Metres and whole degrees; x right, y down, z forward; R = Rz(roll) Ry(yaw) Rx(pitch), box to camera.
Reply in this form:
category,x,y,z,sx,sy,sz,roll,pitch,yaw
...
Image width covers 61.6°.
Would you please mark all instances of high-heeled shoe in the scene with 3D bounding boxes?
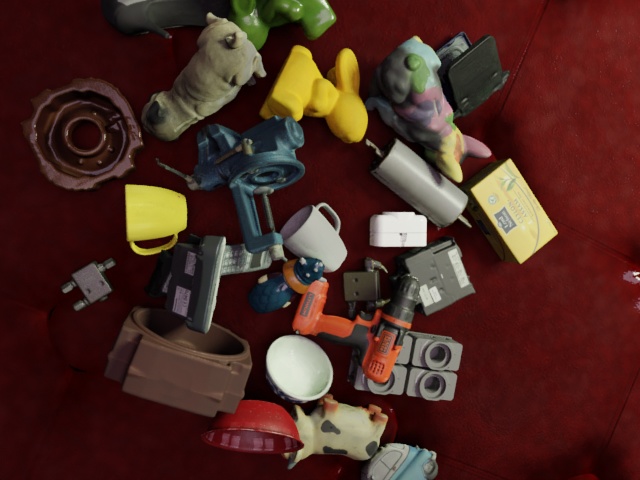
category,x,y,z,sx,sy,sz,roll,pitch,yaw
high-heeled shoe,-0.226,-0.403,0.869,0.145,0.086,0.249,35,65,20

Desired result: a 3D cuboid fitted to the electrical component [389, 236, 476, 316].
category,x,y,z,sx,sy,sz,roll,pitch,yaw
electrical component,0.196,0.067,0.968,0.134,0.058,0.114,-21,95,-9

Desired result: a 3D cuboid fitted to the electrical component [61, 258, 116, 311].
category,x,y,z,sx,sy,sz,roll,pitch,yaw
electrical component,-0.369,0.071,0.876,0.094,0.021,0.063,-33,99,-8

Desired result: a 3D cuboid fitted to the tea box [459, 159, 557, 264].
category,x,y,z,sx,sy,sz,roll,pitch,yaw
tea box,0.341,-0.052,0.984,0.098,0.068,0.169,-39,100,-7

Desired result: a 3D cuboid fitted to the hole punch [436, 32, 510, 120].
category,x,y,z,sx,sy,sz,roll,pitch,yaw
hole punch,0.252,-0.295,0.954,0.142,0.092,0.115,-41,130,-9

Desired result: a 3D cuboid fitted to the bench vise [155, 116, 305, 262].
category,x,y,z,sx,sy,sz,roll,pitch,yaw
bench vise,-0.113,-0.077,0.832,0.224,0.128,0.240,-18,76,14

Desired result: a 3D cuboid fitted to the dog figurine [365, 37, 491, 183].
category,x,y,z,sx,sy,sz,roll,pitch,yaw
dog figurine,0.188,-0.203,0.892,0.108,0.191,0.219,-42,81,-12

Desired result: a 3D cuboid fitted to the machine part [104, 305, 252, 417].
category,x,y,z,sx,sy,sz,roll,pitch,yaw
machine part,-0.210,0.176,0.821,0.201,0.201,0.087,22,92,-12

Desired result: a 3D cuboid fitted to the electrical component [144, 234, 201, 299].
category,x,y,z,sx,sy,sz,roll,pitch,yaw
electrical component,-0.230,0.045,0.880,0.075,0.048,0.119,21,90,-29

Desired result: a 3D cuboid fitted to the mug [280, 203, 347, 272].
category,x,y,z,sx,sy,sz,roll,pitch,yaw
mug,-0.002,-0.003,0.922,0.107,0.081,0.109,48,55,-20

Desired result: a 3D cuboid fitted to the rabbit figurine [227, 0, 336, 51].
category,x,y,z,sx,sy,sz,roll,pitch,yaw
rabbit figurine,-0.082,-0.363,0.848,0.170,0.121,0.159,-32,140,15

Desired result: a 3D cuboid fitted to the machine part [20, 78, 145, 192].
category,x,y,z,sx,sy,sz,roll,pitch,yaw
machine part,-0.368,-0.163,0.847,0.179,0.056,0.179,0,92,-11

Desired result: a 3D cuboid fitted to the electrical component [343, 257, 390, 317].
category,x,y,z,sx,sy,sz,roll,pitch,yaw
electrical component,0.083,0.083,0.956,0.078,0.045,0.102,-9,93,18

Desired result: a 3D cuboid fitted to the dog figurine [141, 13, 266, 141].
category,x,y,z,sx,sy,sz,roll,pitch,yaw
dog figurine,-0.190,-0.234,0.823,0.121,0.172,0.190,44,78,0

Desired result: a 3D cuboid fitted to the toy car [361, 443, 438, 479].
category,x,y,z,sx,sy,sz,roll,pitch,yaw
toy car,0.128,0.420,0.956,0.103,0.109,0.161,42,76,7

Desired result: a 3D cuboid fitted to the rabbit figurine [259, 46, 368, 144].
category,x,y,z,sx,sy,sz,roll,pitch,yaw
rabbit figurine,0.005,-0.231,0.892,0.173,0.122,0.162,29,72,-8

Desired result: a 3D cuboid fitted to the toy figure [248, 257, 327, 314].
category,x,y,z,sx,sy,sz,roll,pitch,yaw
toy figure,-0.054,0.069,0.891,0.154,0.058,0.064,-34,137,24

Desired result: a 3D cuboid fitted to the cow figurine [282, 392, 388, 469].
category,x,y,z,sx,sy,sz,roll,pitch,yaw
cow figurine,0.010,0.336,0.938,0.195,0.085,0.127,16,84,-12

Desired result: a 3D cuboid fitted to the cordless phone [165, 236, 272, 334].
category,x,y,z,sx,sy,sz,roll,pitch,yaw
cordless phone,-0.148,0.064,0.869,0.089,0.184,0.146,18,102,32

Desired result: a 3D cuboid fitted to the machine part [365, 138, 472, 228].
category,x,y,z,sx,sy,sz,roll,pitch,yaw
machine part,0.173,-0.099,0.945,0.243,0.079,0.079,36,86,-10
